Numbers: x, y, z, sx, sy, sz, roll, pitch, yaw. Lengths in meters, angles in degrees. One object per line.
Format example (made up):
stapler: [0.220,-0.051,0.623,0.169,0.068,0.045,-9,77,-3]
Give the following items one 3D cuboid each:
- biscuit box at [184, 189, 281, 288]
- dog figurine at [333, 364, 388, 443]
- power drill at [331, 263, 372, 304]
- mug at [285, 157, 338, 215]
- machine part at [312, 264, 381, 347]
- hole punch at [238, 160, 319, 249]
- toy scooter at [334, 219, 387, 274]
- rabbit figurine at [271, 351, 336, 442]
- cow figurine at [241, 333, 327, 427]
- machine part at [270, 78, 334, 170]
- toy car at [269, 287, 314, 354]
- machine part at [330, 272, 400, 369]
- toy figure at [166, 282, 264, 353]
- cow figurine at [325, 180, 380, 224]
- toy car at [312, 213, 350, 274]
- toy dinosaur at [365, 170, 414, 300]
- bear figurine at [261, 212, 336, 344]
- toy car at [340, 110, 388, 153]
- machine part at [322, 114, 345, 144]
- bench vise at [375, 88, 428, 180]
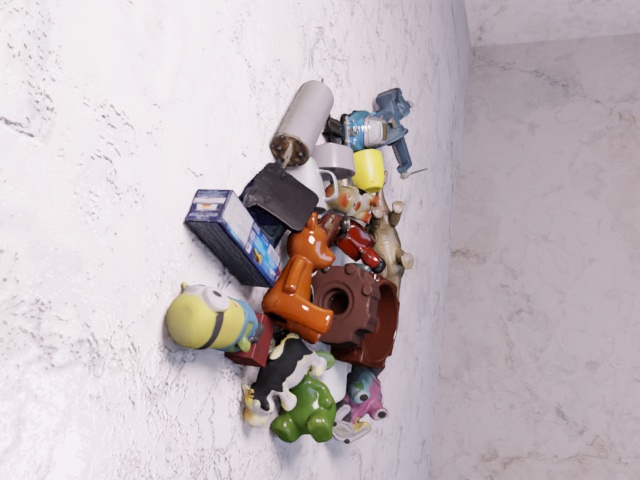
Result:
biscuit box: [-0.125,0.003,0.817,0.202,0.063,0.059,61,37,-53]
dog figurine: [0.088,0.369,1.336,0.108,0.191,0.219,43,15,-17]
power drill: [0.069,0.153,1.295,0.231,0.086,0.207,73,26,-42]
mug: [-0.022,-0.105,1.013,0.080,0.110,0.107,14,67,-62]
machine part: [0.036,0.131,1.096,0.056,0.180,0.179,35,60,-61]
hole punch: [-0.080,-0.054,0.902,0.116,0.092,0.142,39,46,-9]
toy scooter: [0.069,-0.003,1.215,0.075,0.184,0.135,-48,128,6]
rabbit figurine: [-0.029,0.275,1.024,0.159,0.121,0.170,-48,122,-48]
cow figurine: [-0.076,0.237,0.905,0.167,0.068,0.098,-47,132,-10]
machine part: [-0.030,-0.219,1.005,0.079,0.079,0.243,69,31,-45]
toy car: [-0.061,0.152,1.006,0.202,0.056,0.073,-54,147,-51]
machine part: [0.104,0.179,1.198,0.201,0.087,0.201,31,67,-54]
toy figure: [-0.144,0.120,0.764,0.180,0.082,0.089,51,44,-62]
cow figurine: [0.067,-0.092,1.221,0.195,0.127,0.085,-46,159,-81]
toy car: [-0.002,-0.003,1.082,0.202,0.089,0.053,-59,148,-47]
toy dinosaur: [0.180,0.051,1.428,0.198,0.105,0.471,140,-52,-88]
bear figurine: [-0.018,0.062,0.933,0.196,0.132,0.120,-63,-179,-28]
toy car: [0.115,-0.268,1.323,0.161,0.103,0.109,-26,116,-67]
machine part: [0.029,-0.207,1.205,0.084,0.039,0.138,12,81,-73]
bench vise: [0.208,-0.289,1.500,0.224,0.129,0.240,-46,117,-48]
